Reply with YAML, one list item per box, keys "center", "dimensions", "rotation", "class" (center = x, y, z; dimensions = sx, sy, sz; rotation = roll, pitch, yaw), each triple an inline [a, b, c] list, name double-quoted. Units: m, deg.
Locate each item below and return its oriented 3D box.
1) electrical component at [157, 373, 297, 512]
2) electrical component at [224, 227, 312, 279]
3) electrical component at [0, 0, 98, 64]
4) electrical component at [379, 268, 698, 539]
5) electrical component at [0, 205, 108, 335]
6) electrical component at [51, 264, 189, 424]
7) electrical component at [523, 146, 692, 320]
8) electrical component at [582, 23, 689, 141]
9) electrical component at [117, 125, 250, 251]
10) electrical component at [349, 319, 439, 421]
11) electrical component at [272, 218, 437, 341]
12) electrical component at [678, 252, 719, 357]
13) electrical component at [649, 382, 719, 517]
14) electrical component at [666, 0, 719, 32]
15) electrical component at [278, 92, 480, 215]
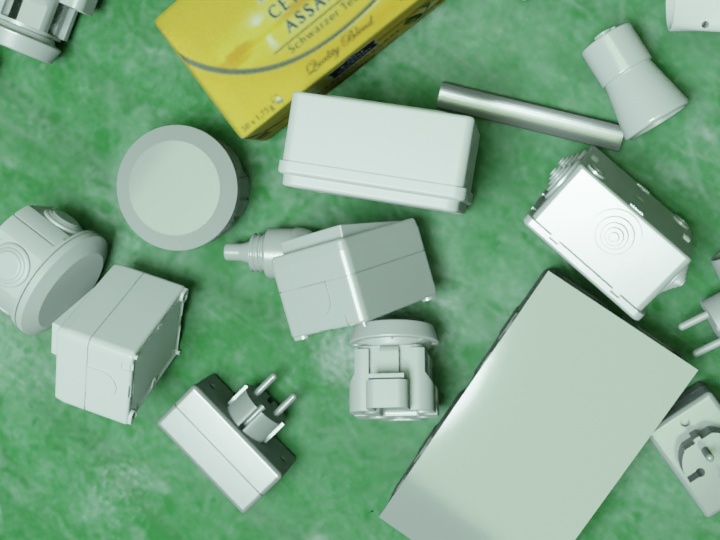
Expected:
- center: [-0.075, 0.101, 0.716]
  dimensions: [0.083, 0.047, 0.076]
  rotation: [46, 99, 3]
  class: "electrical component"
- center: [-0.059, -0.011, 0.711]
  dimensions: [0.061, 0.035, 0.035]
  rotation: [2, 95, 11]
  class: "electrical component"
- center: [-0.219, -0.172, 0.711]
  dimensions: [0.078, 0.058, 0.057]
  rotation: [23, 95, 6]
  class: "electrical component"
- center: [0.110, 0.104, 0.681]
  dimensions: [0.105, 0.060, 0.186]
  rotation: [34, 99, 5]
  class: "electrical component"
- center: [-0.210, -0.001, 0.713]
  dimensions: [0.051, 0.080, 0.080]
  rotation: [36, 99, 10]
  class: "electrical component"
- center: [-0.156, 0.042, 0.704]
  dimensions: [0.061, 0.096, 0.061]
  rotation: [18, 126, 7]
  class: "electrical component"
- center: [0.152, -0.026, 0.646]
  dimensions: [0.100, 0.100, 0.048]
  rotation: [42, 112, 3]
  class: "electrical component"
- center: [0.167, -0.119, 0.665]
  dimensions: [0.044, 0.044, 0.065]
  rotation: [-31, 85, 10]
  class: "electrical component"
- center: [-0.114, -0.054, 0.707]
  dimensions: [0.080, 0.051, 0.080]
  rotation: [1, 95, 9]
  class: "electrical component"
- center: [0.022, 0.064, 0.688]
  dimensions: [0.058, 0.078, 0.057]
  rotation: [-3, 76, 10]
  class: "electrical component"
- center: [0.000, 0.000, 0.677]
  dimensions: [0.062, 0.096, 0.061]
  rotation: [-14, 93, 39]
  class: "electrical component"
- center: [0.238, 0.027, 0.664]
  dimensions: [0.079, 0.043, 0.077]
  rotation: [-28, 90, 10]
  class: "electrical component"
- center: [0.214, 0.113, 0.658]
  dimensions: [0.047, 0.077, 0.065]
  rotation: [-36, 89, 10]
  class: "electrical component"
- center: [0.226, -0.184, 0.645]
  dimensions: [0.077, 0.043, 0.079]
  rotation: [0, 108, 8]
  class: "electrical component"
- center: [0.016, -0.070, 0.658]
  dimensions: [0.109, 0.109, 0.056]
  rotation: [9, 93, 8]
  class: "electrical component"
